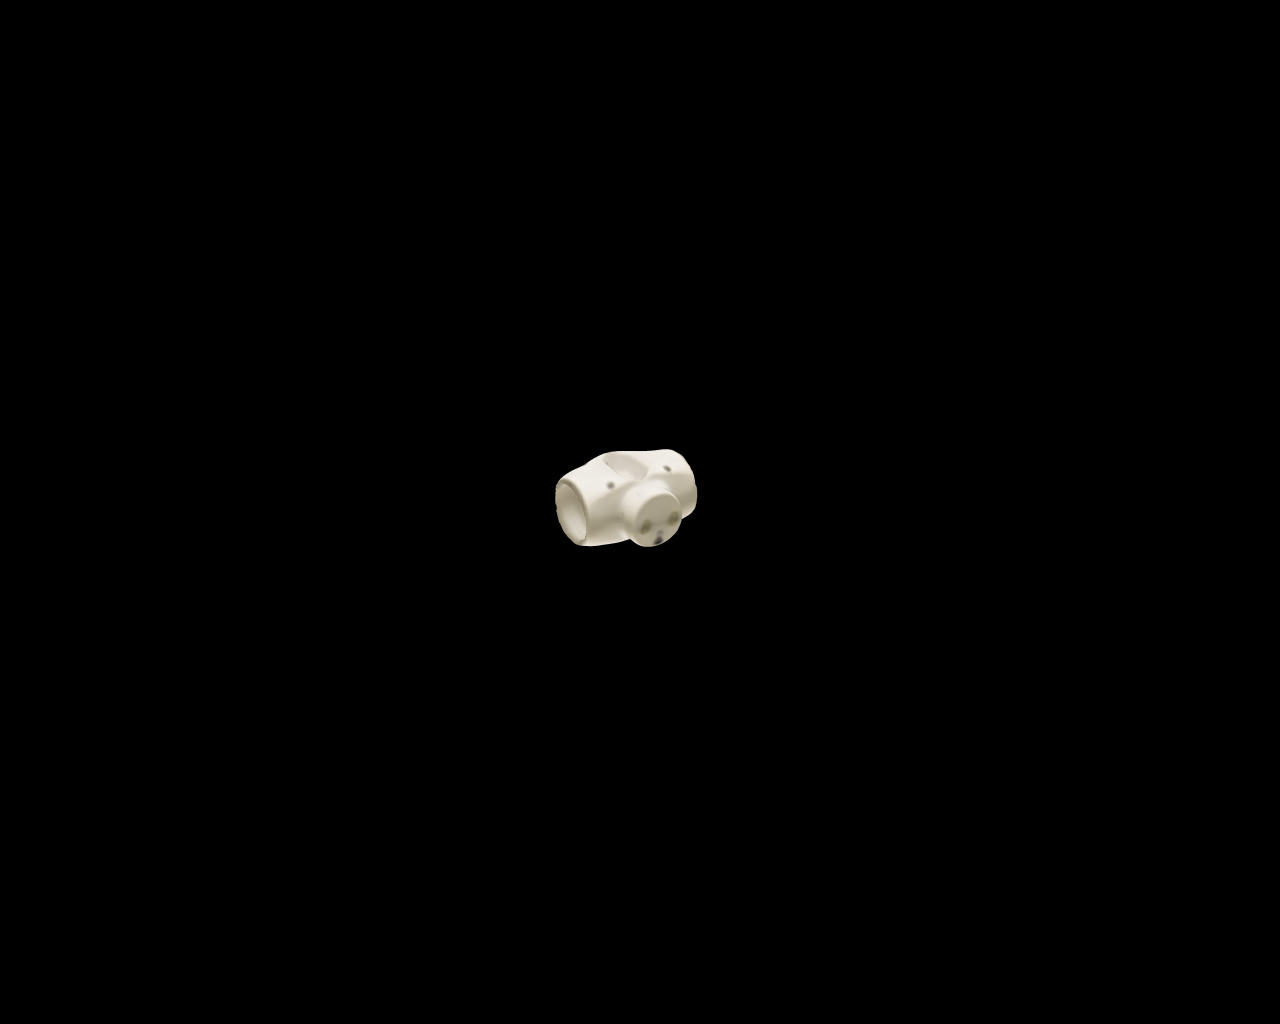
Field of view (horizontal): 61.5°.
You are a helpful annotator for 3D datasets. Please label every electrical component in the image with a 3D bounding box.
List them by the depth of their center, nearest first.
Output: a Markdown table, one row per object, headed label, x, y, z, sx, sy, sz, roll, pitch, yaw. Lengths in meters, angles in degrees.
| label | x | y | z | sx | sy | sz | roll | pitch | yaw |
| --- | --- | --- | --- | --- | --- | --- | --- | --- | --- |
| electrical component | 0.001 | -0.003 | 0.650 | 0.077 | 0.043 | 0.079 | -16 | 32 | -27 |
